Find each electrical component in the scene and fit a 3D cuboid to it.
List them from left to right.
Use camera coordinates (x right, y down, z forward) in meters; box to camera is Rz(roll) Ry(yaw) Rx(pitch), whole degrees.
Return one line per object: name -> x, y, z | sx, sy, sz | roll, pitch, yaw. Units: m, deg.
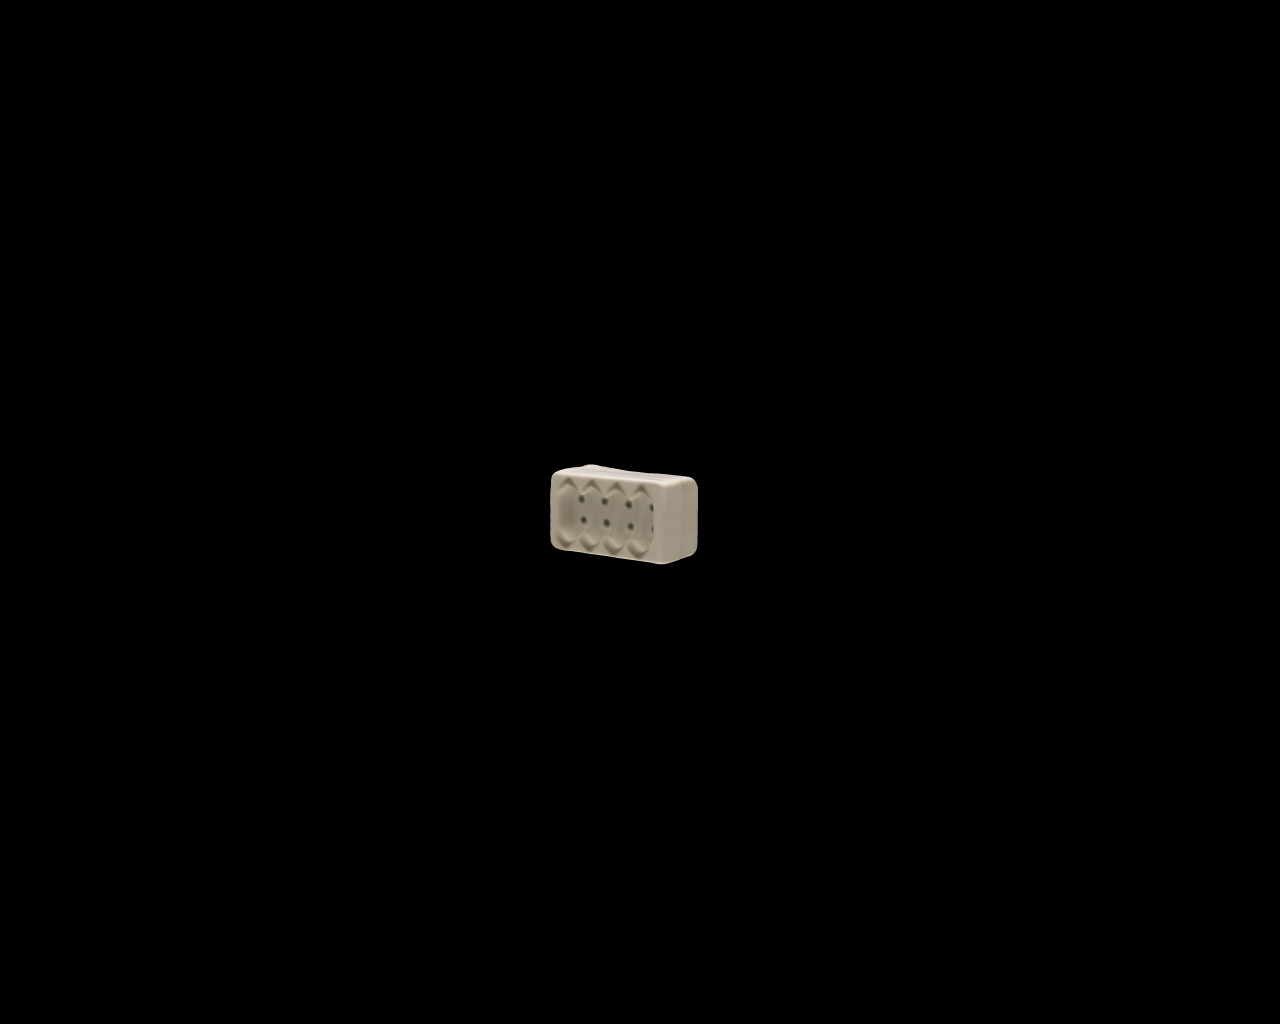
electrical component -> 0.001, -0.003, 0.650 | 0.083, 0.047, 0.076 | 8, 14, 35
